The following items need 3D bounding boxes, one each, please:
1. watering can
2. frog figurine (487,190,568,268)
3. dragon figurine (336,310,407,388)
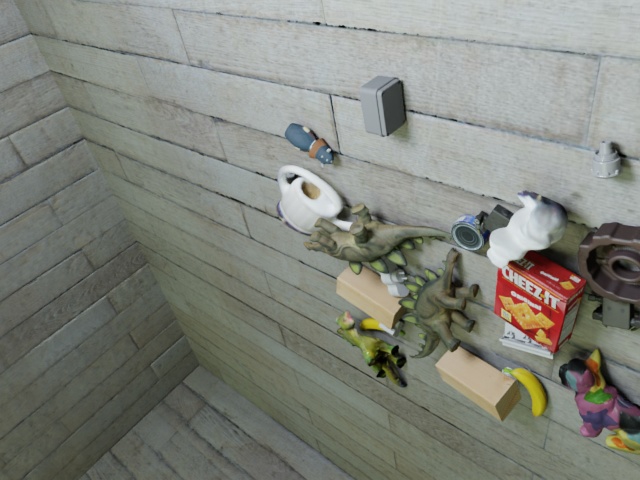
[{"bbox_3d":[0.005,-0.075,1.488,0.347,0.106,0.220,40,-34,-3],"label":"watering can"},{"bbox_3d":[0.404,-0.010,1.006,0.122,0.158,0.138,19,8,-9],"label":"frog figurine"},{"bbox_3d":[0.162,0.372,1.782,0.246,0.123,0.401,33,-20,41],"label":"dragon figurine"}]
